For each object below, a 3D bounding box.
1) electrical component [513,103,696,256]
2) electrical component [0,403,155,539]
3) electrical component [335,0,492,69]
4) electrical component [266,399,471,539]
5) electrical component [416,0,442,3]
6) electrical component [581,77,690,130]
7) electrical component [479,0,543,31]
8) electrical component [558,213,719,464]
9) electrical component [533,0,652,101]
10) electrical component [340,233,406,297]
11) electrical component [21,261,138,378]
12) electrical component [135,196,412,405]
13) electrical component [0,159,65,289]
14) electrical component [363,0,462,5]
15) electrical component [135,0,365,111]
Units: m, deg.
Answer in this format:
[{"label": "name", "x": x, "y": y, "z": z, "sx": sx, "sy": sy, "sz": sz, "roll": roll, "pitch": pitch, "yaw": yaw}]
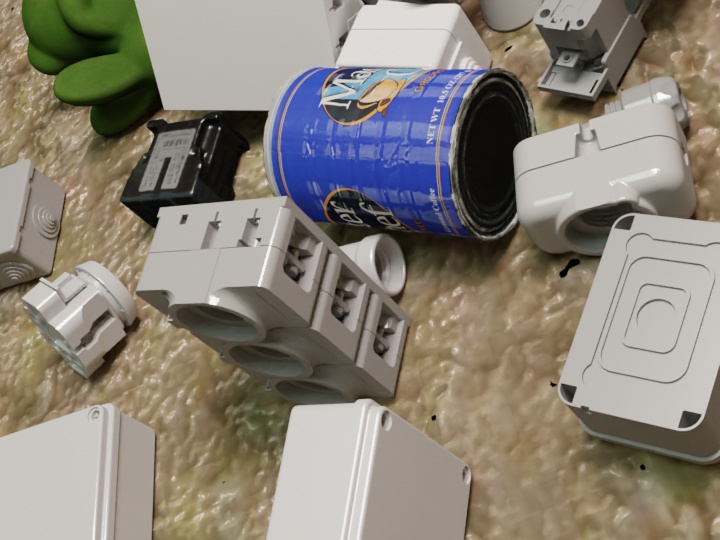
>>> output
[{"label": "electrical component", "x": 0.139, "y": -0.047, "z": 0.615, "sx": 0.095, "sy": 0.054, "sz": 0.059, "roll": -15, "pitch": 56, "yaw": 25}, {"label": "electrical component", "x": -0.193, "y": 0.156, "z": 0.703, "sx": 0.109, "sy": 0.056, "sz": 0.108, "roll": -20, "pitch": 54, "yaw": 22}, {"label": "electrical component", "x": 0.044, "y": -0.143, "z": 0.727, "sx": 0.096, "sy": 0.062, "sz": 0.061, "roll": 9, "pitch": 68, "yaw": 36}, {"label": "electrical component", "x": 0.005, "y": 0.136, "z": 0.556, "sx": 0.056, "sy": 0.109, "sz": 0.108, "roll": -7, "pitch": 60, "yaw": 32}, {"label": "electrical component", "x": 0.044, "y": -0.199, "z": 0.716, "sx": 0.040, "sy": 0.046, "sz": 0.040, "roll": 2, "pitch": 103, "yaw": 8}, {"label": "electrical component", "x": 0.162, "y": -0.091, "z": 0.640, "sx": 0.061, "sy": 0.035, "sz": 0.035, "roll": -17, "pitch": 55, "yaw": 26}, {"label": "electrical component", "x": 0.092, "y": -0.199, "z": 0.727, "sx": 0.044, "sy": 0.065, "sz": 0.044, "roll": -16, "pitch": 56, "yaw": 24}, {"label": "electrical component", "x": 0.159, "y": 0.035, "z": 0.552, "sx": 0.078, "sy": 0.057, "sz": 0.113, "roll": 10, "pitch": 69, "yaw": 36}, {"label": "electrical component", "x": 0.142, "y": -0.149, "z": 0.669, "sx": 0.042, "sy": 0.064, "sz": 0.081, "roll": 19, "pitch": 74, "yaw": 41}, {"label": "electrical component", "x": 0.000, "y": 0.000, "z": 0.686, "sx": 0.046, "sy": 0.040, "sz": 0.040, "roll": -11, "pitch": 58, "yaw": 33}, {"label": "electrical component", "x": -0.198, "y": 0.031, "z": 0.773, "sx": 0.058, "sy": 0.078, "sz": 0.057, "roll": 23, "pitch": 58, "yaw": 39}, {"label": "electrical component", "x": -0.047, "y": 0.025, "z": 0.626, "sx": 0.089, "sy": 0.150, "sz": 0.061, "roll": -3, "pitch": 61, "yaw": 31}, {"label": "electrical component", "x": -0.294, "y": -0.033, "z": 0.883, "sx": 0.100, "sy": 0.048, "sz": 0.099, "roll": -15, "pitch": 56, "yaw": 24}, {"label": "electrical component", "x": 0.036, "y": -0.217, "z": 0.783, "sx": 0.080, "sy": 0.051, "sz": 0.080, "roll": -15, "pitch": 56, "yaw": 24}, {"label": "electrical component", "x": -0.075, "y": -0.168, "z": 0.779, "sx": 0.150, "sy": 0.089, "sz": 0.061, "roll": 4, "pitch": 33, "yaw": 24}]
